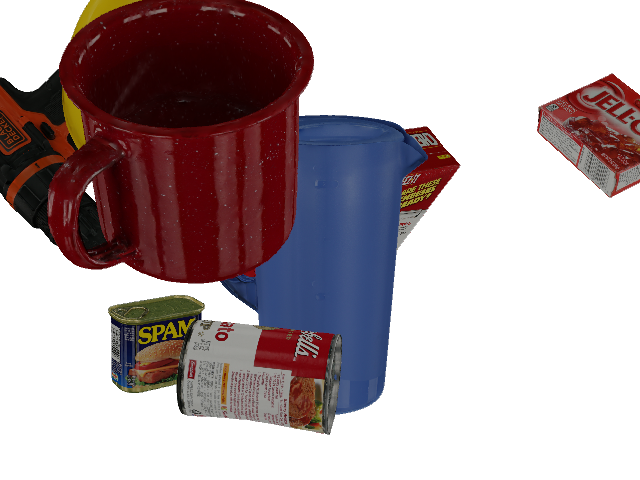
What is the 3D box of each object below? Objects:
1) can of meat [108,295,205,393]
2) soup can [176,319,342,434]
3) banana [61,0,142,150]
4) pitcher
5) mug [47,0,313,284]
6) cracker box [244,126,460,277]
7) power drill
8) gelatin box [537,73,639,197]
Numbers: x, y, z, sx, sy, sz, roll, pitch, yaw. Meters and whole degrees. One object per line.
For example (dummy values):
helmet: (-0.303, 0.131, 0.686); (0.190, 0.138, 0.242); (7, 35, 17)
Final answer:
can of meat: (-0.177, 0.112, 1.156); (0.101, 0.084, 0.058); (-8, 18, -36)
soup can: (-0.040, 0.092, 0.726); (0.102, 0.068, 0.068); (6, 1, 7)
banana: (-0.116, -0.097, 0.620); (0.069, 0.198, 0.037); (-8, -38, -9)
pitcher: (-0.007, 0.018, 0.905); (0.144, 0.243, 0.149); (-11, 20, -34)
mug: (-0.057, -0.031, 0.411); (0.093, 0.081, 0.117); (26, 49, 24)
cracker box: (0.028, -0.021, 1.151); (0.163, 0.072, 0.214); (-14, -33, -43)
power drill: (-0.168, -0.088, 0.815); (0.187, 0.184, 0.057); (-37, -15, -27)
gelatin box: (0.219, -0.081, 0.802); (0.073, 0.030, 0.089); (-25, 52, -19)
